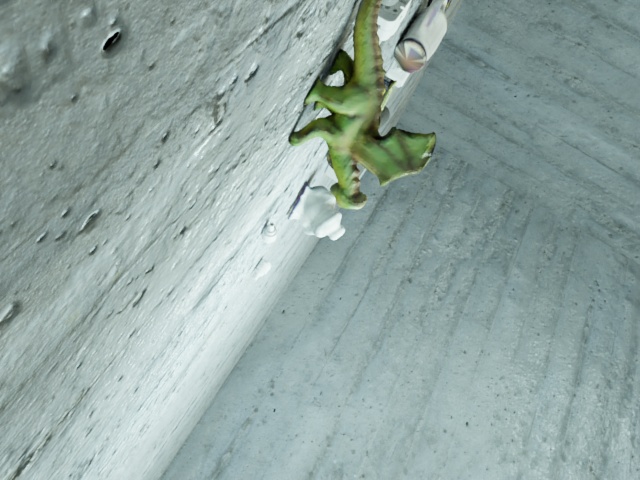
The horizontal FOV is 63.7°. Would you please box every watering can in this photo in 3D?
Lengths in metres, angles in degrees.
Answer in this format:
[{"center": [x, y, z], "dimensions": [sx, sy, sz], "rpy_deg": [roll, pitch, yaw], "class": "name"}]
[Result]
[{"center": [0.317, -0.613, 1.606], "dimensions": [0.226, 0.104, 0.344], "rpy_deg": [-57, 174, -10], "class": "watering can"}]

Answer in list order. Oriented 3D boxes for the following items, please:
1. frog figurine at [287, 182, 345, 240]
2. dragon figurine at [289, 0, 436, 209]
[{"center": [0.004, -0.072, 1.425], "dimensions": [0.138, 0.159, 0.122], "rpy_deg": [-58, 177, -9], "class": "frog figurine"}, {"center": [0.095, -0.212, 0.895], "dimensions": [0.124, 0.243, 0.401], "rpy_deg": [-45, 169, -51], "class": "dragon figurine"}]
